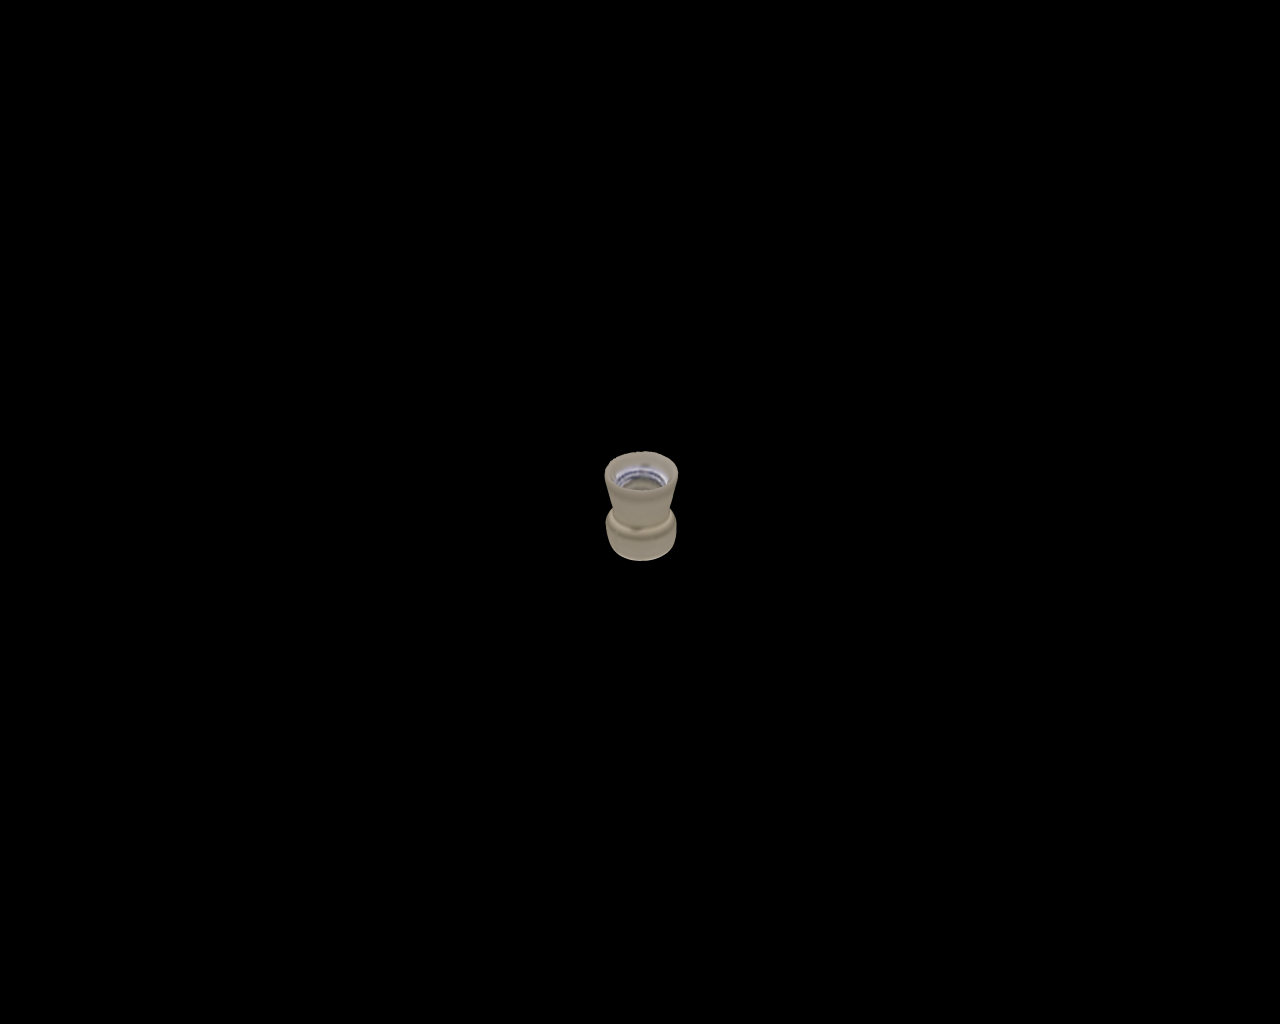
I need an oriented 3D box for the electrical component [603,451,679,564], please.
[{"bbox_3d":[0.001,-0.003,0.650,0.045,0.055,0.045,0,36,0],"label":"electrical component"}]
